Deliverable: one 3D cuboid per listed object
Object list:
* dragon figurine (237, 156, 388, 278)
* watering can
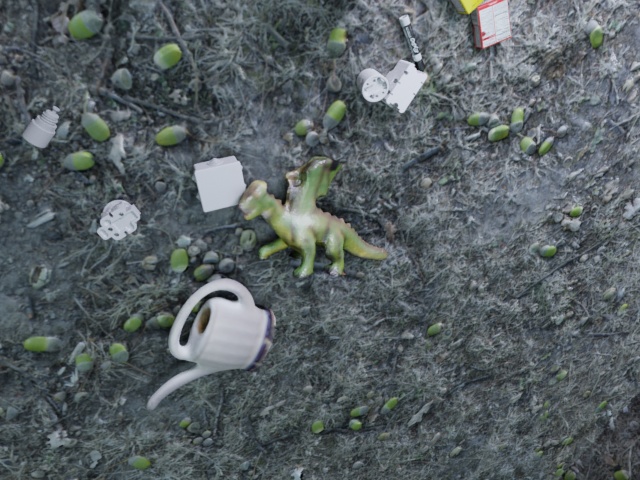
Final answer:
[{"bbox_3d":[0.003,-0.055,1.096,0.411,0.123,0.239,-4,111,-35],"label":"dragon figurine"},{"bbox_3d":[-0.232,0.242,1.138,0.223,0.106,0.344,19,106,-28],"label":"watering can"}]
